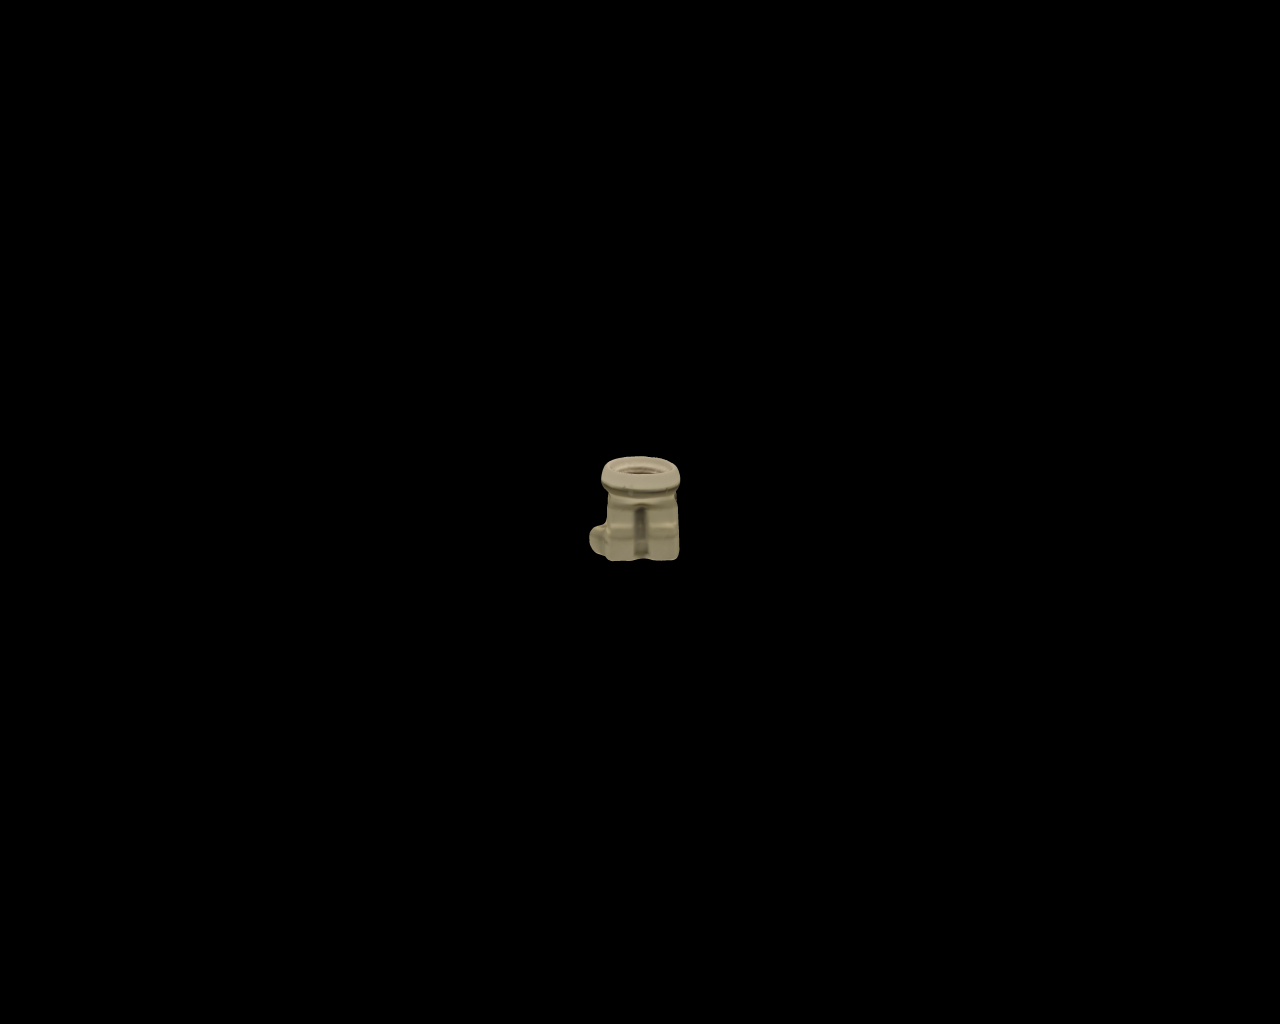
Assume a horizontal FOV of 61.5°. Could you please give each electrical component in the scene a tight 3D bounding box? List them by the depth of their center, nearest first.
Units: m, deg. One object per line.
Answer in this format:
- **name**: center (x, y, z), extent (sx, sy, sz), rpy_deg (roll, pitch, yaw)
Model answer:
- **electrical component**: center (0.001, -0.003, 0.650), extent (0.066, 0.055, 0.048), rpy_deg (-1, 20, -2)
